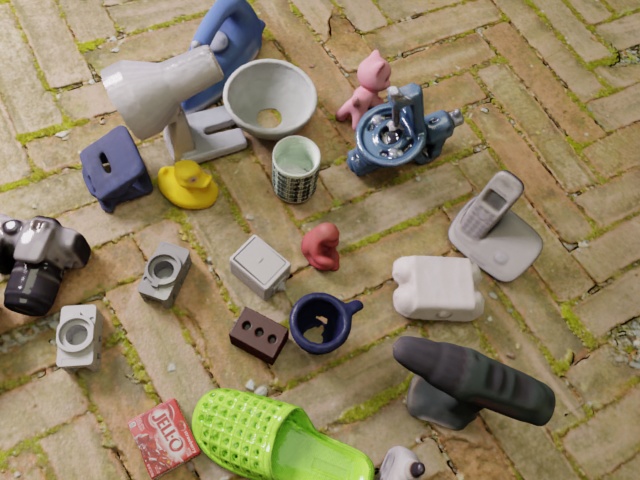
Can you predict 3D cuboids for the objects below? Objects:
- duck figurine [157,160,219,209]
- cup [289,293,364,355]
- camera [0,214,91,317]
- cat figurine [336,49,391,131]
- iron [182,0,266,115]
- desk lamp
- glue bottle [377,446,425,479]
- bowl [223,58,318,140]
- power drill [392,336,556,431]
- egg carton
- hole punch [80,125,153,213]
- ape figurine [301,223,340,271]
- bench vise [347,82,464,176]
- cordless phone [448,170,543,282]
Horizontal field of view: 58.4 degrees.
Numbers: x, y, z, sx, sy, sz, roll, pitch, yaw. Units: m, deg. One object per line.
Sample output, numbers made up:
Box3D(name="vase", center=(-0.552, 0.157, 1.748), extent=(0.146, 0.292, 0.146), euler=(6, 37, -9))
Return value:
Box3D(name="duck figurine", center=(-0.223, -0.103, 0.957), extent=(0.104, 0.086, 0.077), euler=(20, 65, 3))
Box3D(name="cup", center=(0.008, 0.131, 0.872), extent=(0.118, 0.095, 0.091), euler=(-24, 70, -16))
Box3D(name="camera", center=(-0.439, 0.037, 0.858), extent=(0.143, 0.101, 0.137), euler=(9, 65, -2))
Box3D(name="cat figurine", center=(0.088, -0.284, 1.060), extent=(0.067, 0.118, 0.128), euler=(30, 66, 8))
Box3D(name="iron", center=(-0.195, -0.356, 1.046), extent=(0.118, 0.141, 0.258), euler=(23, 65, 4))
Box3D(name="desk lamp", center=(-0.232, -0.220, 0.939), extent=(0.203, 0.213, 0.118), euler=(-21, 69, -15))
Box3D(name="glue bottle", center=(0.111, 0.310, 0.759), extent=(0.037, 0.173, 0.078), euler=(26, 65, 6))
Box3D(name="bowl", center=(-0.090, -0.243, 1.043), extent=(0.167, 0.075, 0.167), euler=(3, 65, -6))
Box3D(name="power drill", center=(0.191, 0.206, 0.797), extent=(0.229, 0.208, 0.076), euler=(17, 65, 1))
Box3D(name="egg carton", center=(0.192, 0.080, 0.932), extent=(0.150, 0.069, 0.107), euler=(2, 65, -6))
Box3D(name="hole punch", center=(-0.341, -0.118, 0.947), extent=(0.101, 0.091, 0.108), euler=(-24, 70, -16))
Box3D(name="ape figurine", center=(0.009, 0.003, 0.933), extent=(0.076, 0.092, 0.078), euler=(27, 65, 6))
Box3D(name="bench vise", center=(0.150, -0.208, 0.976), extent=(0.208, 0.220, 0.121), euler=(-35, 74, -20))
Box3D(name="cordless phone", center=(0.302, -0.024, 0.929), extent=(0.147, 0.185, 0.094), euler=(38, 67, 11))
